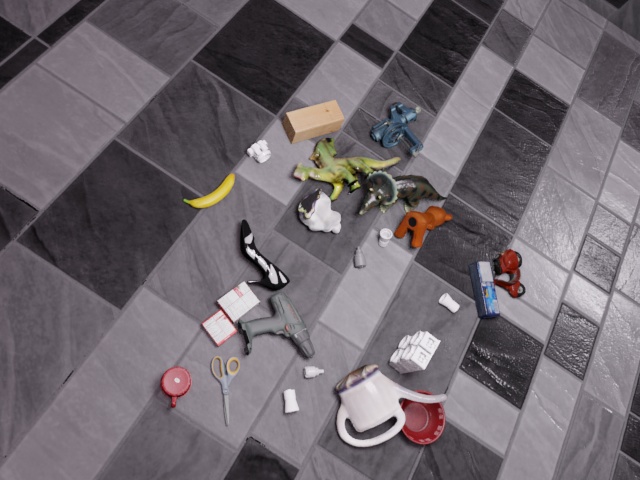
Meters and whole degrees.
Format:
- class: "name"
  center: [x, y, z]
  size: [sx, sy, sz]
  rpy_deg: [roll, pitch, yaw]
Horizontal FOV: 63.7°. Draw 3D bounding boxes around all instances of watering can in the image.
- class: "watering can"
  center: [0.195, 0.488, 1.596]
  size: [0.347, 0.103, 0.226]
  rpy_deg: [-29, 78, 1]

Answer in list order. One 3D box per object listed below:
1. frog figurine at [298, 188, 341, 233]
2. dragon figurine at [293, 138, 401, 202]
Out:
- class: "frog figurine"
  center: [0.006, -0.091, 1.813]
  size: [0.157, 0.122, 0.140]
  rpy_deg: [38, 49, -39]
- class: "dragon figurine"
  center: [0.081, -0.292, 1.900]
  size: [0.415, 0.119, 0.245]
  rpy_deg: [-29, 72, -27]
